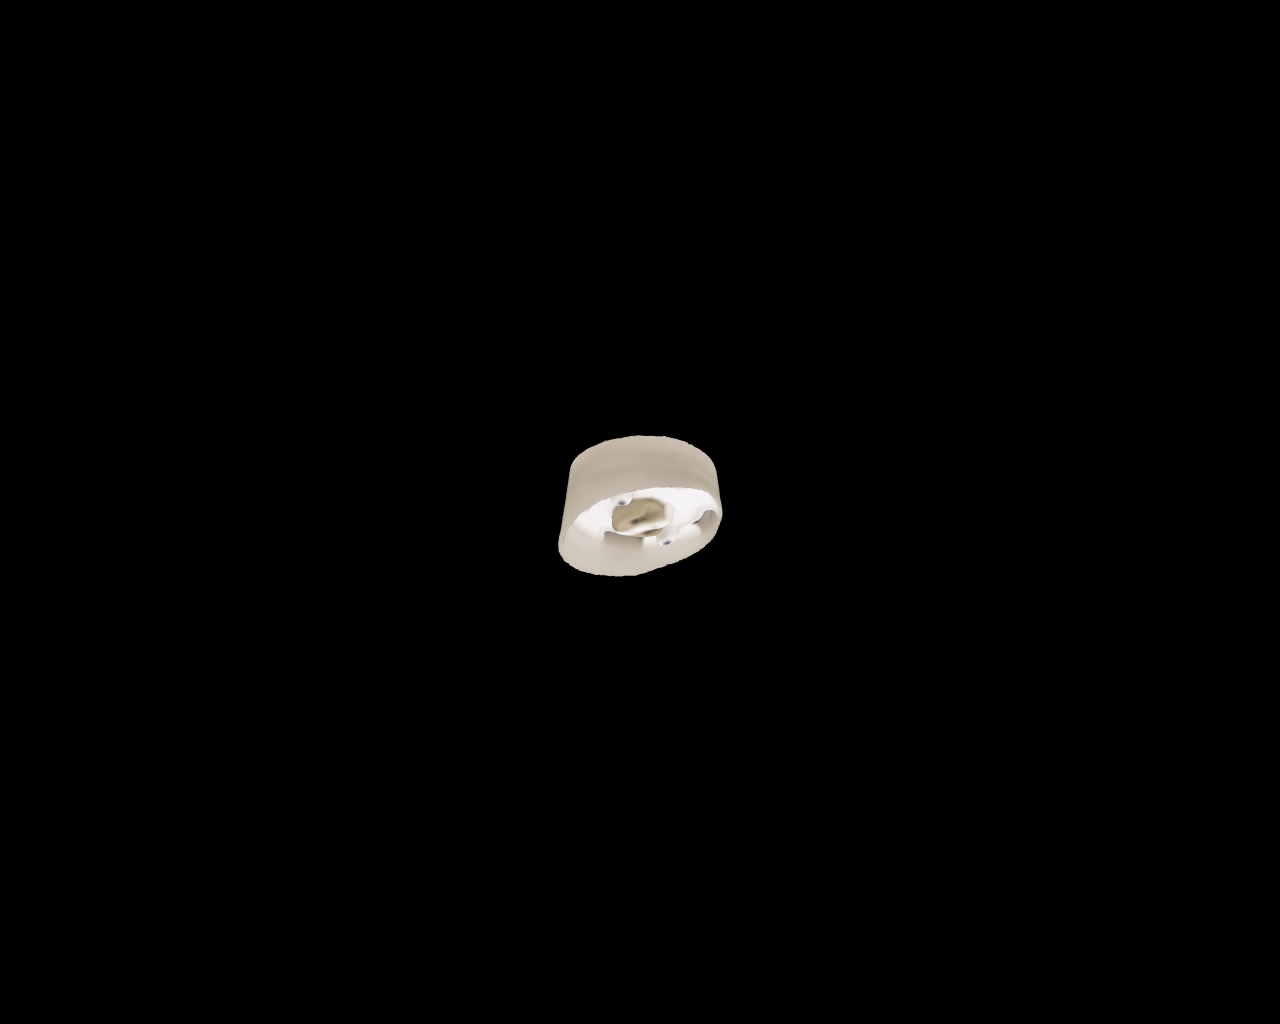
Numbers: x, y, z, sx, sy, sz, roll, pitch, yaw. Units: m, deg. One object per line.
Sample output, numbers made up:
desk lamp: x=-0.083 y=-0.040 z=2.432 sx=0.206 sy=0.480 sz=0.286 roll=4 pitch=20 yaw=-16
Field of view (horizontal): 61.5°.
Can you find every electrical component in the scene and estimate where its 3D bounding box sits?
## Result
electrical component: x=0.001 y=-0.003 z=0.650 sx=0.099 sy=0.064 sz=0.099 roll=0 pitch=-27 yaw=0
